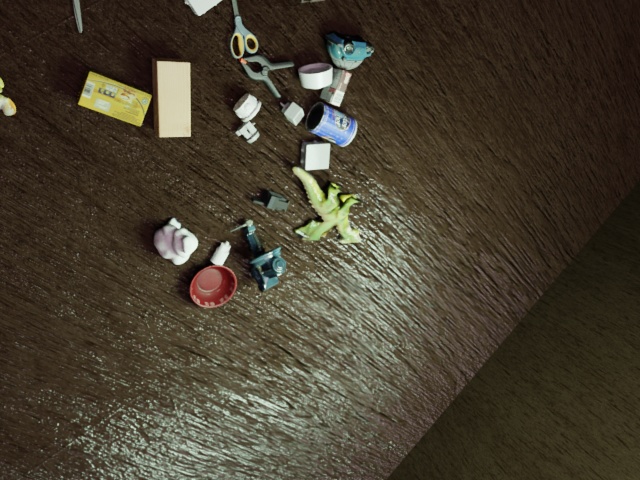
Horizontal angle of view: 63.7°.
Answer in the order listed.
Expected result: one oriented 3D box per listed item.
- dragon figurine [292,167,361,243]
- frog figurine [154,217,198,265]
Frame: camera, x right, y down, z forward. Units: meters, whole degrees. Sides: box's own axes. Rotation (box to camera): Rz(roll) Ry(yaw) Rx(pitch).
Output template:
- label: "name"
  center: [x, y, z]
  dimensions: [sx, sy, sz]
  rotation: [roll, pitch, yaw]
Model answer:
- label: "dragon figurine"
  center: [0.006, -0.092, 1.824]
  dimensions: [0.407, 0.124, 0.240]
  rotation: [24, 107, -33]
- label: "frog figurine"
  center: [-0.442, 0.016, 1.585]
  dimensions: [0.123, 0.162, 0.135]
  rotation: [-14, 118, -20]
